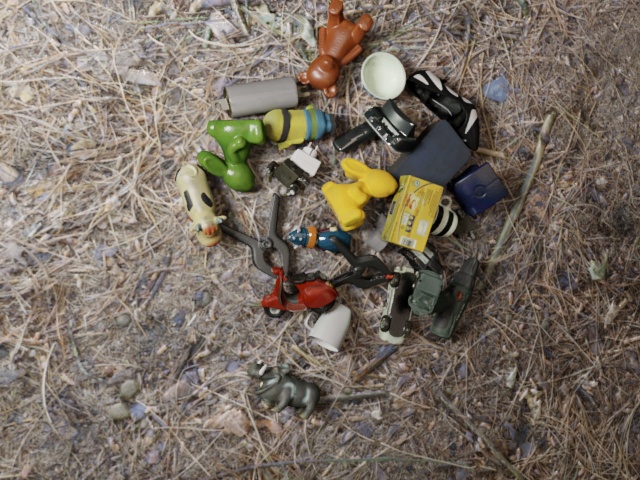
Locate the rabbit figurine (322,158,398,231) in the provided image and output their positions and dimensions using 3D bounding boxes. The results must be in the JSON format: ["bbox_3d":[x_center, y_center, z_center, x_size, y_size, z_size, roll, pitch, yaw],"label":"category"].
[{"bbox_3d":[0.102,-0.121,1.328,0.173,0.121,0.162,-27,72,4],"label":"rabbit figurine"}]

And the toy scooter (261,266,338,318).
[{"bbox_3d":[-0.053,0.112,1.261,0.184,0.075,0.135,-10,121,1],"label":"toy scooter"}]

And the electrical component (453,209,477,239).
[{"bbox_3d":[0.384,-0.035,1.451,0.063,0.021,0.094,-35,98,-14],"label":"electrical component"}]

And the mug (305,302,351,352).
[{"bbox_3d":[0.021,0.202,1.314,0.109,0.081,0.107,32,68,-5],"label":"mug"}]

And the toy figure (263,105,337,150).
[{"bbox_3d":[-0.049,-0.281,1.304,0.180,0.089,0.082,-8,45,-12],"label":"toy figure"}]

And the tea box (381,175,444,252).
[{"bbox_3d":[0.225,-0.065,1.317,0.098,0.068,0.169,19,89,-13],"label":"tea box"}]

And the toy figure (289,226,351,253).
[{"bbox_3d":[-0.003,-0.002,1.323,0.154,0.058,0.064,7,81,-11],"label":"toy figure"}]

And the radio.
[{"bbox_3d":[0.278,-0.190,1.404,0.131,0.073,0.229,45,79,-11],"label":"radio"}]

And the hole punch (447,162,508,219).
[{"bbox_3d":[0.423,-0.136,1.435,0.116,0.092,0.142,-39,102,-10],"label":"hole punch"}]

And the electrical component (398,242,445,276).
[{"bbox_3d":[0.271,0.043,1.402,0.119,0.048,0.075,40,78,-11],"label":"electrical component"}]

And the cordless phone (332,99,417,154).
[{"bbox_3d":[0.135,-0.253,1.344,0.184,0.088,0.147,-31,64,-6],"label":"cordless phone"}]

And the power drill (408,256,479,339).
[{"bbox_3d":[0.317,0.130,1.364,0.207,0.086,0.232,20,91,-54],"label":"power drill"}]

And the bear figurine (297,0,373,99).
[{"bbox_3d":[0.031,-0.461,1.319,0.120,0.132,0.196,29,74,-1],"label":"bear figurine"}]

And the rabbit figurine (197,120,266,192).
[{"bbox_3d":[-0.199,-0.192,1.247,0.159,0.121,0.170,-7,104,-21],"label":"rabbit figurine"}]

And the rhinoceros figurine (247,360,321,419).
[{"bbox_3d":[-0.086,0.350,1.274,0.190,0.073,0.112,26,82,-14],"label":"rhinoceros figurine"}]

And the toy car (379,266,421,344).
[{"bbox_3d":[0.204,0.165,1.375,0.073,0.056,0.201,15,82,-9],"label":"toy car"}]

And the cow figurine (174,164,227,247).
[{"bbox_3d":[-0.269,-0.079,1.214,0.085,0.127,0.194,-18,90,-13],"label":"cow figurine"}]

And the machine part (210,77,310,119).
[{"bbox_3d":[-0.142,-0.342,1.288,0.243,0.079,0.079,-13,91,-15],"label":"machine part"}]

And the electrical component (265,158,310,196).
[{"bbox_3d":[-0.084,-0.152,1.303,0.102,0.078,0.045,46,52,-16],"label":"electrical component"}]

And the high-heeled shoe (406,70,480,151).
[{"bbox_3d":[0.323,-0.337,1.406,0.145,0.086,0.249,-15,74,-34],"label":"high-heeled shoe"}]
